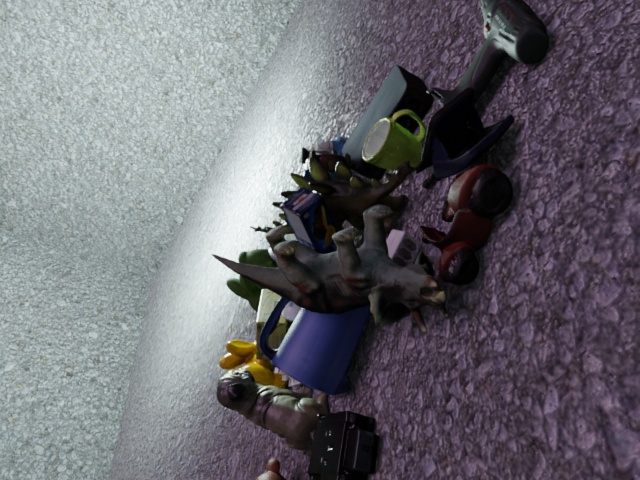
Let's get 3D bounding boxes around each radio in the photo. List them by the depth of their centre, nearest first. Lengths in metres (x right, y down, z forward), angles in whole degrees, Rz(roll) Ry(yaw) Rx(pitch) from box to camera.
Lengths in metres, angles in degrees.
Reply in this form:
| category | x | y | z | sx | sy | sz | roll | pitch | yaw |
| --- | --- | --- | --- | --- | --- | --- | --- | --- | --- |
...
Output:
| category | x | y | z | sx | sy | sz | roll | pitch | yaw |
| --- | --- | --- | --- | --- | --- | --- | --- | --- | --- |
| radio | 0.142 | -0.246 | 1.160 | 0.229 | 0.073 | 0.131 | -57 | 25 | 27 |

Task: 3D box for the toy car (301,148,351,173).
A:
| category | x | y | z | sx | sy | sz | roll | pitch | yaw |
| --- | --- | --- | --- | --- | --- | --- | --- | --- | --- |
| toy car | 0.008 | -0.178 | 1.213 | 0.202 | 0.089 | 0.053 | -136 | 47 | -74 |

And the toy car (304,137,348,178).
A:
| category | x | y | z | sx | sy | sz | roll | pitch | yaw |
| --- | --- | --- | --- | --- | --- | --- | --- | --- | --- |
| toy car | 0.013 | -0.192 | 1.357 | 0.161 | 0.103 | 0.109 | -58 | 25 | 26 |

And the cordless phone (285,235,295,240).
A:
| category | x | y | z | sx | sy | sz | roll | pitch | yaw |
| --- | --- | --- | --- | --- | --- | --- | --- | --- | --- |
| cordless phone | 0.000 | -0.037 | 1.269 | 0.184 | 0.088 | 0.147 | -53 | 26 | 22 |

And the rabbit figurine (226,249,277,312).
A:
| category | x | y | z | sx | sy | sz | roll | pitch | yaw |
| --- | --- | --- | --- | --- | --- | --- | --- | --- | --- |
| rabbit figurine | -0.157 | 0.112 | 1.423 | 0.121 | 0.159 | 0.170 | -30 | 57 | 42 |

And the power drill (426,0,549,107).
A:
| category | x | y | z | sx | sy | sz | roll | pitch | yaw |
| --- | --- | --- | --- | --- | --- | --- | --- | --- | --- |
| power drill | 0.279 | -0.314 | 0.920 | 0.207 | 0.086 | 0.232 | -49 | 30 | 21 |

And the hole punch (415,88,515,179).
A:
| category | x | y | z | sx | sy | sz | roll | pitch | yaw |
| --- | --- | --- | --- | --- | --- | --- | --- | --- | --- |
| hole punch | 0.226 | -0.153 | 0.835 | 0.142 | 0.092 | 0.115 | -43 | -22 | -24 |

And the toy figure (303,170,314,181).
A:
| category | x | y | z | sx | sy | sz | roll | pitch | yaw |
| --- | --- | --- | --- | --- | --- | --- | --- | --- | --- |
| toy figure | 0.026 | -0.104 | 1.173 | 0.064 | 0.154 | 0.058 | -35 | 37 | 51 |

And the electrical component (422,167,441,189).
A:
| category | x | y | z | sx | sy | sz | roll | pitch | yaw |
| --- | --- | --- | --- | --- | --- | --- | --- | --- | --- |
| electrical component | 0.209 | -0.139 | 0.969 | 0.094 | 0.021 | 0.063 | -59 | 23 | 21 |

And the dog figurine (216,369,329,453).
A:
| category | x | y | z | sx | sy | sz | roll | pitch | yaw |
| --- | --- | --- | --- | --- | --- | --- | --- | --- | --- |
| dog figurine | -0.093 | 0.317 | 0.999 | 0.172 | 0.190 | 0.121 | -12 | 58 | 62 |

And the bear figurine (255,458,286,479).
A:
| category | x | y | z | sx | sy | sz | roll | pitch | yaw |
| --- | --- | --- | --- | --- | --- | --- | --- | --- | --- |
| bear figurine | -0.105 | 0.513 | 0.978 | 0.196 | 0.131 | 0.120 | -49 | 24 | -2 |

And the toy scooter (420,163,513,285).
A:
| category | x | y | z | sx | sy | sz | roll | pitch | yaw |
| --- | --- | --- | --- | --- | --- | --- | --- | --- | --- |
| toy scooter | 0.207 | -0.029 | 0.808 | 0.183 | 0.075 | 0.135 | -70 | 21 | 5 |

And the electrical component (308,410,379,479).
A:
| category | x | y | z | sx | sy | sz | roll | pitch | yaw |
| --- | --- | --- | --- | --- | --- | --- | --- | --- | --- |
| electrical component | 0.038 | 0.336 | 0.861 | 0.134 | 0.058 | 0.115 | -34 | 41 | 54 |

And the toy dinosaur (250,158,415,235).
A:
| category | x | y | z | sx | sy | sz | roll | pitch | yaw |
| --- | --- | --- | --- | --- | --- | --- | --- | --- | --- |
| toy dinosaur | 0.012 | -0.063 | 1.098 | 0.471 | 0.198 | 0.105 | -30 | 27 | 50 |

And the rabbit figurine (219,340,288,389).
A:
| category | x | y | z | sx | sy | sz | roll | pitch | yaw |
| --- | --- | --- | --- | --- | --- | --- | --- | --- | --- |
| rabbit figurine | -0.151 | 0.294 | 1.238 | 0.173 | 0.162 | 0.121 | -69 | 1 | -57 |

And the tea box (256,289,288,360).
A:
| category | x | y | z | sx | sy | sz | roll | pitch | yaw |
| --- | --- | --- | --- | --- | --- | --- | --- | --- | --- |
| tea box | -0.108 | 0.190 | 1.234 | 0.170 | 0.068 | 0.098 | -97 | 8 | -68 |

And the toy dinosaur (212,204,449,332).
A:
| category | x | y | z | sx | sy | sz | roll | pitch | yaw |
| --- | --- | --- | --- | --- | --- | --- | --- | --- | --- |
| toy dinosaur | 0.023 | 0.063 | 0.871 | 0.405 | 0.192 | 0.131 | -8 | 22 | 33 |

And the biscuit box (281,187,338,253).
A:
| category | x | y | z | sx | sy | sz | roll | pitch | yaw |
| --- | --- | --- | --- | --- | --- | --- | --- | --- | --- |
| biscuit box | -0.002 | -0.003 | 1.026 | 0.063 | 0.202 | 0.059 | -43 | 45 | -19 |
